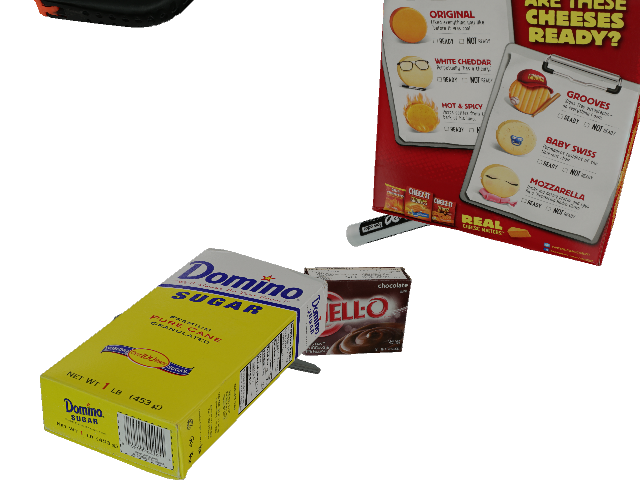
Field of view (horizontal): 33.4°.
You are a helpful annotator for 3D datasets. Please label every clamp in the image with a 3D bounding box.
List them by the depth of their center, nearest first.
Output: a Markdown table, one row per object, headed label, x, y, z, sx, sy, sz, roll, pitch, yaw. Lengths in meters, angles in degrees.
| label | x | y | z | sx | sy | sz | roll | pitch | yaw |
| --- | --- | --- | --- | --- | --- | --- | --- | --- | --- |
| clamp | -0.084 | -0.189 | 0.698 | 0.210 | 0.164 | 0.036 | -31 | -15 | -10 |

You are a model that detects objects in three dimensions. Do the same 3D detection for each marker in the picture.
| label | x | y | z | sx | sy | sz | roll | pitch | yaw |
| --- | --- | --- | --- | --- | --- | --- | --- | --- | --- |
| marker | 0.071 | -0.017 | 0.866 | 0.121 | 0.020 | 0.020 | -16 | -11 | 41 |

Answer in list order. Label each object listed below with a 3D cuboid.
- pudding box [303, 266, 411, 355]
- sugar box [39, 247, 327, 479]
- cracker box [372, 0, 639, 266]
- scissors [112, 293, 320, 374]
| label | x | y | z | sx | sy | sz | roll | pitch | yaw |
| --- | --- | --- | --- | --- | --- | --- | --- | --- | --- |
| pudding box | 0.035 | 0.074 | 1.138 | 0.113 | 0.090 | 0.039 | -2 | 27 | -14 |
| sugar box | -0.075 | 0.065 | 0.640 | 0.093 | 0.048 | 0.176 | 16 | 33 | 21 |
| cracker box | 0.124 | -0.100 | 0.686 | 0.164 | 0.214 | 0.072 | 15 | 42 | 16 |
| scissors | -0.096 | 0.086 | 1.023 | 0.202 | 0.016 | 0.096 | 7 | 30 | 2 |
